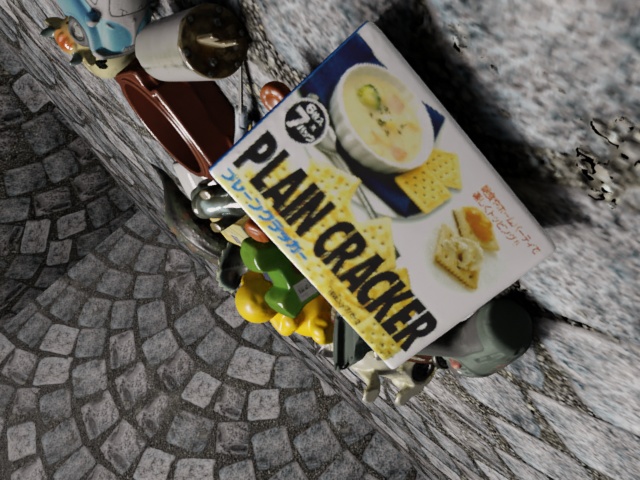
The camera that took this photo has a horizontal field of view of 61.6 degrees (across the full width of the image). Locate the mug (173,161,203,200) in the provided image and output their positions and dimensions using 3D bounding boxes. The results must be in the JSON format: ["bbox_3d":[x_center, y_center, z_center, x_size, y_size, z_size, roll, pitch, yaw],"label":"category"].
[{"bbox_3d":[-0.229,-0.109,1.024,0.110,0.081,0.107,3,116,52],"label":"mug"}]

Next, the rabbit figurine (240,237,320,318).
[{"bbox_3d":[-0.046,0.003,0.754,0.121,0.159,0.170,53,167,-24],"label":"rabbit figurine"}]

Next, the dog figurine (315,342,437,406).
[{"bbox_3d":[0.093,0.181,0.928,0.172,0.121,0.191,16,-170,-31],"label":"dog figurine"}]

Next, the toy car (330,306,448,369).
[{"bbox_3d":[0.103,0.136,0.758,0.202,0.053,0.089,27,169,-22],"label":"toy car"}]

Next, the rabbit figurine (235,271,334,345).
[{"bbox_3d":[-0.064,0.089,0.841,0.163,0.121,0.173,10,-177,43],"label":"rabbit figurine"}]

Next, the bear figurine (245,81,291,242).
[{"bbox_3d":[-0.017,-0.069,0.575,0.120,0.132,0.195,17,166,2],"label":"bear figurine"}]

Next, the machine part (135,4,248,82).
[{"bbox_3d":[-0.153,-0.221,0.618,0.243,0.079,0.079,22,152,55],"label":"machine part"}]

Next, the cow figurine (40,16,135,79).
[{"bbox_3d":[-0.326,-0.294,0.786,0.085,0.127,0.195,45,167,-9],"label":"cow figurine"}]

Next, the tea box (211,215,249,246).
[{"bbox_3d":[-0.121,-0.040,0.956,0.068,0.098,0.170,54,164,-25],"label":"tea box"}]

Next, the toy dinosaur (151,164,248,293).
[{"bbox_3d":[-0.268,-0.026,1.216,0.405,0.131,0.192,37,-172,-2],"label":"toy dinosaur"}]

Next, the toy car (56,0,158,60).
[{"bbox_3d":[-0.264,-0.314,0.653,0.103,0.109,0.161,-13,111,46],"label":"toy car"}]

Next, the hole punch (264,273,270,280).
[{"bbox_3d":[-0.072,0.050,0.975,0.142,0.092,0.115,12,101,58],"label":"hole punch"}]

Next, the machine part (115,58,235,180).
[{"bbox_3d":[-0.212,-0.193,0.828,0.201,0.087,0.201,21,152,56],"label":"machine part"}]

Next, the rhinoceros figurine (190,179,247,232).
[{"bbox_3d":[-0.134,-0.070,0.841,0.190,0.112,0.073,-6,119,35],"label":"rhinoceros figurine"}]

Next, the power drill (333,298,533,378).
[{"bbox_3d":[0.121,0.123,0.624,0.207,0.086,0.232,11,157,-5],"label":"power drill"}]
